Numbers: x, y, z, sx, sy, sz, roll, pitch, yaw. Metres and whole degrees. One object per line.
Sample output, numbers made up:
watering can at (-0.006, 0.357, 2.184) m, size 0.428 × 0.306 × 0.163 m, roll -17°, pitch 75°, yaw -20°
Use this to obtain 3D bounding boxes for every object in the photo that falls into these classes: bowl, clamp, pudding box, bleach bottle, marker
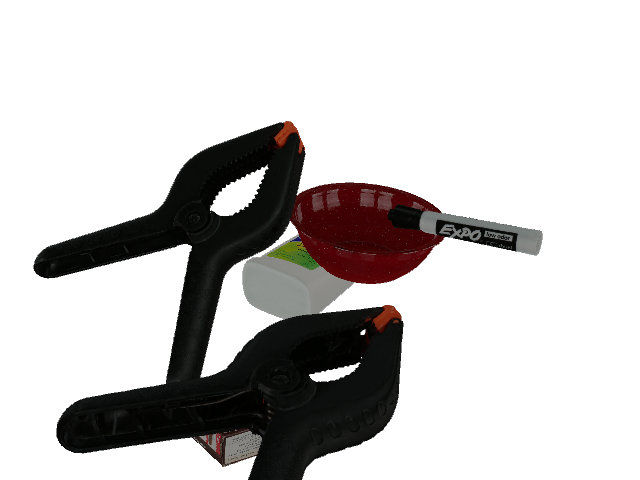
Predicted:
bowl at (0.045, -0.002, 1.081) m, size 0.162 × 0.055 × 0.162 m, roll 5°, pitch 28°, yaw -3°
clamp at (-0.016, 0.082, 0.475) m, size 0.171 × 0.039 × 0.120 m, roll -24°, pitch 49°, yaw -30°
clamp at (-0.095, -0.009, 0.762) m, size 0.165 × 0.210 × 0.036 m, roll 30°, pitch -17°, yaw 25°
pudding box at (-0.070, 0.171, 1.042) m, size 0.113 × 0.039 × 0.090 m, roll -14°, pitch 26°, yaw -33°
bleach bottle at (0.019, 0.009, 1.311) m, size 0.103 × 0.068 × 0.250 m, roll 19°, pitch 35°, yaw 29°
marker at (0.109, -0.009, 0.817) m, size 0.121 × 0.020 × 0.020 m, roll 12°, pitch 5°, yaw 24°
